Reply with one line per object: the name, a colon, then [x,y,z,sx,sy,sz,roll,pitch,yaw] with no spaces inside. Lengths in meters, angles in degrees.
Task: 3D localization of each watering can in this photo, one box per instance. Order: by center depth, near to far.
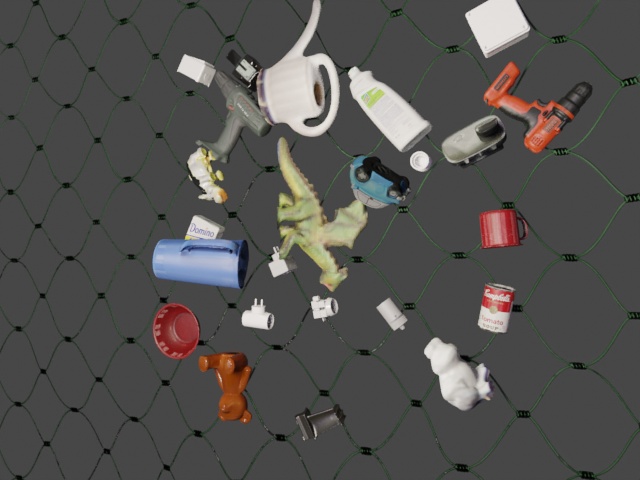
watering can: [-0.061,-0.436,1.351,0.223,0.104,0.348,-8,87,22]

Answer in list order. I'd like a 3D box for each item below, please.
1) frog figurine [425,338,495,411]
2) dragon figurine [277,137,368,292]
frog figurine: [0.303,0.308,1.184,0.159,0.140,0.120,27,130,0]
dragon figurine: [0.004,-0.068,1.345,0.243,0.122,0.410,0,92,4]
